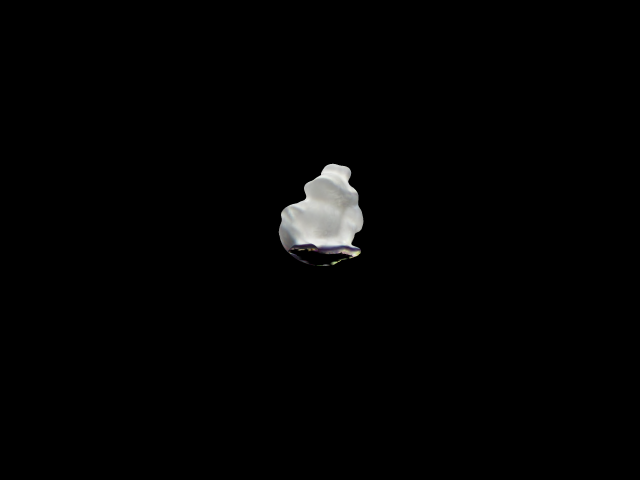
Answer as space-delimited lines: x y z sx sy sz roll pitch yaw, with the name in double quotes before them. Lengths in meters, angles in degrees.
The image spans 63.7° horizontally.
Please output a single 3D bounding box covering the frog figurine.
"frog figurine" 0.003 -0.043 0.850 0.137 0.162 0.120 -1 -22 3
